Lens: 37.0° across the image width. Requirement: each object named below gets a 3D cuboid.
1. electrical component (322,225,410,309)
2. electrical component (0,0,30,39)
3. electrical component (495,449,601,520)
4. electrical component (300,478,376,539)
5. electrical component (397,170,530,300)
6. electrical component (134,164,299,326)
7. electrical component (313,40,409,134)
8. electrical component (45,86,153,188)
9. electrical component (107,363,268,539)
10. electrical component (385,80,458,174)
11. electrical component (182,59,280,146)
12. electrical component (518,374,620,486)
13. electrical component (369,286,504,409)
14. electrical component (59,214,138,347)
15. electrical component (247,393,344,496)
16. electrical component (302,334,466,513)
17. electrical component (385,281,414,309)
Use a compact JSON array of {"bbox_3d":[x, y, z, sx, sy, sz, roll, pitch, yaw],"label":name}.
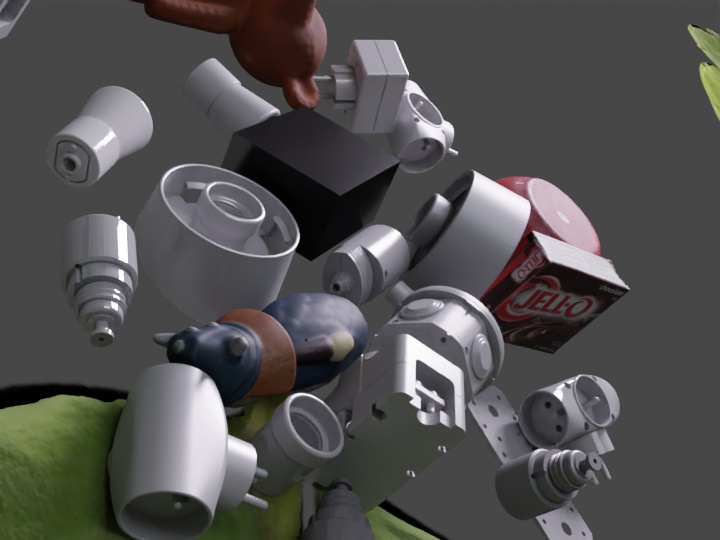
[{"bbox_3d":[0.000,0.000,0.741,0.043,0.043,0.081,48,30,3],"label":"electrical component"},{"bbox_3d":[-0.245,-0.177,0.634,0.089,0.056,0.050,42,30,-7],"label":"electrical component"},{"bbox_3d":[0.124,0.136,0.704,0.040,0.078,0.040,22,52,-32],"label":"electrical component"},{"bbox_3d":[-0.011,0.141,0.557,0.040,0.040,0.078,33,32,-21],"label":"electrical component"},{"bbox_3d":[0.069,-0.024,0.799,0.060,0.108,0.108,34,31,-10],"label":"electrical component"},{"bbox_3d":[-0.087,-0.016,0.654,0.099,0.064,0.099,22,30,-14],"label":"electrical component"},{"bbox_3d":[-0.007,-0.154,0.907,0.077,0.065,0.047,-4,50,-18],"label":"electrical component"},{"bbox_3d":[-0.157,-0.077,0.640,0.044,0.044,0.065,41,35,-9],"label":"electrical component"},{"bbox_3d":[-0.078,0.095,0.525,0.079,0.044,0.077,29,34,-28],"label":"electrical component"},{"bbox_3d":[0.057,-0.123,0.962,0.079,0.044,0.077,19,39,-38],"label":"electrical component"},{"bbox_3d":[-0.095,-0.119,0.770,0.065,0.044,0.044,44,29,6],"label":"electrical component"},{"bbox_3d":[0.165,0.122,0.803,0.077,0.044,0.079,-5,66,-49],"label":"electrical component"},{"bbox_3d":[0.049,0.055,0.702,0.080,0.080,0.051,47,35,2],"label":"electrical component"},{"bbox_3d":[-0.137,0.006,0.563,0.040,0.040,0.078,23,37,-35],"label":"electrical component"},{"bbox_3d":[-0.038,0.094,0.575,0.040,0.046,0.040,32,33,-23],"label":"electrical component"},{"bbox_3d":[0.013,0.084,0.608,0.050,0.089,0.055,34,32,-20],"label":"electrical component"},{"bbox_3d":[0.046,0.034,0.759,0.062,0.048,0.048,42,29,9],"label":"electrical component"}]
